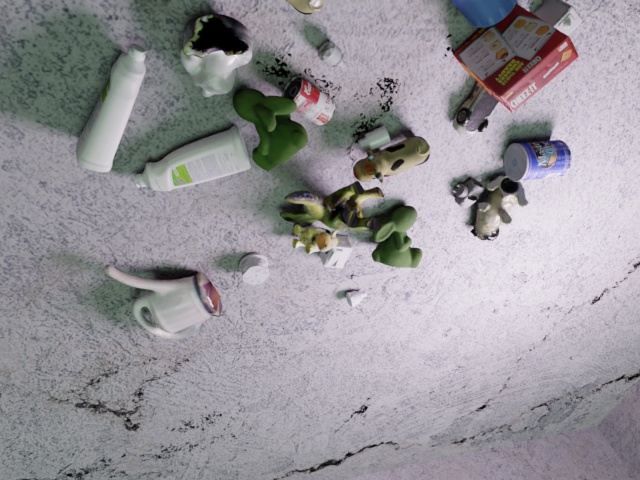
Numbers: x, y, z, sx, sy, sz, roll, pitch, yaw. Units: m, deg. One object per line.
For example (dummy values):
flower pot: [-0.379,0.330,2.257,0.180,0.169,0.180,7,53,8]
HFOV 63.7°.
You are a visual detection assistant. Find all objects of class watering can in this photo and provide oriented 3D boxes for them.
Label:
watering can: [-0.392,0.150,1.355,0.224,0.106,0.340,-22,135,-2]

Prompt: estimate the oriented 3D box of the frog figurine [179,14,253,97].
frog figurine: [-0.197,-0.353,0.995,0.138,0.123,0.158,-22,171,-11]

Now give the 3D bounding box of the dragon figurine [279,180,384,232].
dragon figurine: [0.004,-0.063,1.253,0.409,0.123,0.241,8,164,-44]
